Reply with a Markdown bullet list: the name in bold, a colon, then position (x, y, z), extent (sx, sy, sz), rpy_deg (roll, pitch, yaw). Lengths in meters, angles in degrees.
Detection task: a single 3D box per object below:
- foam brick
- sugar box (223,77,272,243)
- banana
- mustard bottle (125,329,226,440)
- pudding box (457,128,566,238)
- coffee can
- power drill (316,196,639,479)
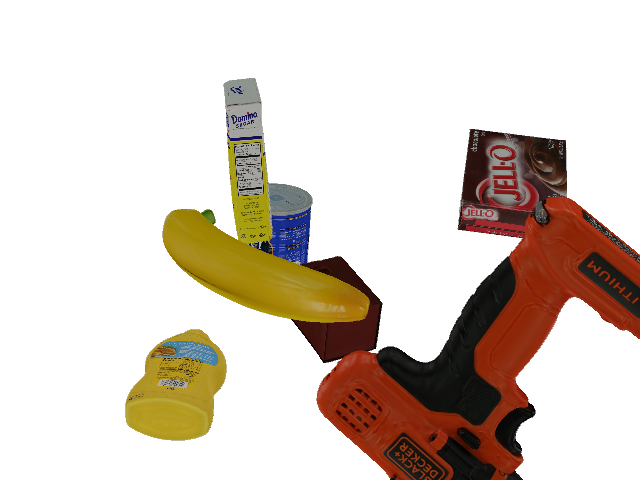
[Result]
- **foam brick**: position (0.010, 0.057, 0.908), extent (0.052, 0.051, 0.078), rpy_deg (-13, 36, -24)
- **sugar box**: position (-0.087, -0.094, 1.263), extent (0.048, 0.176, 0.093), rpy_deg (-8, 26, -4)
- **banana**: position (-0.052, 0.012, 0.705), extent (0.069, 0.037, 0.198), rpy_deg (-19, 31, -32)
- **mustard bottle**: position (-0.162, 0.159, 1.259), extent (0.096, 0.058, 0.191), rpy_deg (4, 25, 4)
- **pudding box**: position (0.172, -0.050, 0.955), extent (0.090, 0.039, 0.113), rpy_deg (8, 40, 6)
- **coffee can**: position (-0.066, 0.002, 1.512), extent (0.103, 0.140, 0.103), rpy_deg (3, 24, -2)
- **power drill**: position (0.117, 0.085, 0.583), extent (0.184, 0.188, 0.057), rpy_deg (40, 14, 0)
